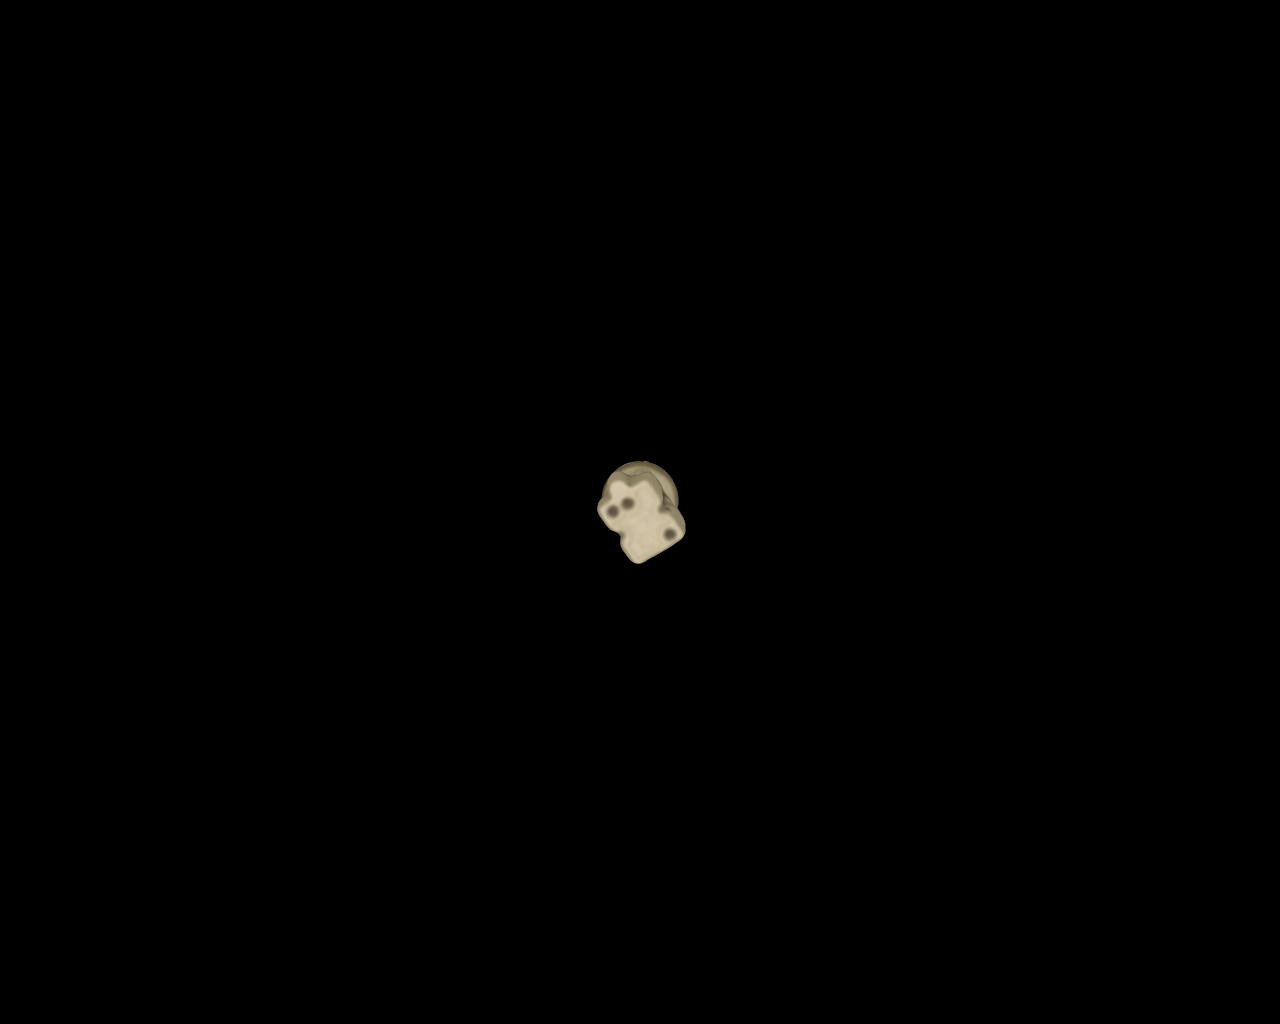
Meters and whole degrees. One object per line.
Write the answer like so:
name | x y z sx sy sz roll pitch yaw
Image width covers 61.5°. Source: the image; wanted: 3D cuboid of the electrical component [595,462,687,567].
electrical component | 0.001 -0.003 0.650 0.048 0.066 0.055 -30 16 9
